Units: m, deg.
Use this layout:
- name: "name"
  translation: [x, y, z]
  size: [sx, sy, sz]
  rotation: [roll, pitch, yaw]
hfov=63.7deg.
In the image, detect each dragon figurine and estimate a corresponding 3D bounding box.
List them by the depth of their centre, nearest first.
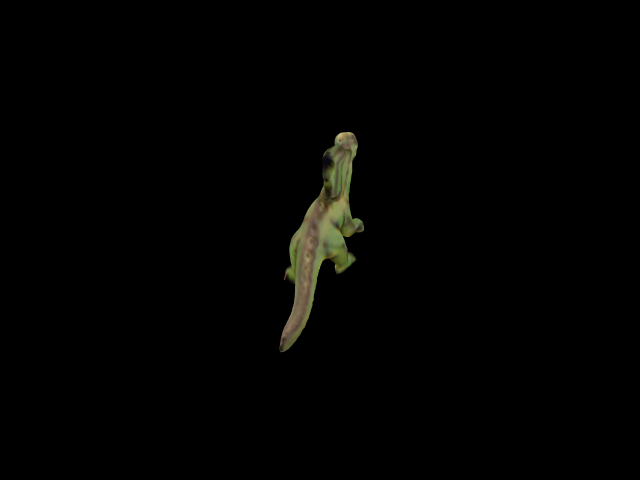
- name: "dragon figurine"
  translation: [0.003, -0.043, 0.850]
  size: [0.122, 0.237, 0.420]
  rotation: [8, 41, 10]
